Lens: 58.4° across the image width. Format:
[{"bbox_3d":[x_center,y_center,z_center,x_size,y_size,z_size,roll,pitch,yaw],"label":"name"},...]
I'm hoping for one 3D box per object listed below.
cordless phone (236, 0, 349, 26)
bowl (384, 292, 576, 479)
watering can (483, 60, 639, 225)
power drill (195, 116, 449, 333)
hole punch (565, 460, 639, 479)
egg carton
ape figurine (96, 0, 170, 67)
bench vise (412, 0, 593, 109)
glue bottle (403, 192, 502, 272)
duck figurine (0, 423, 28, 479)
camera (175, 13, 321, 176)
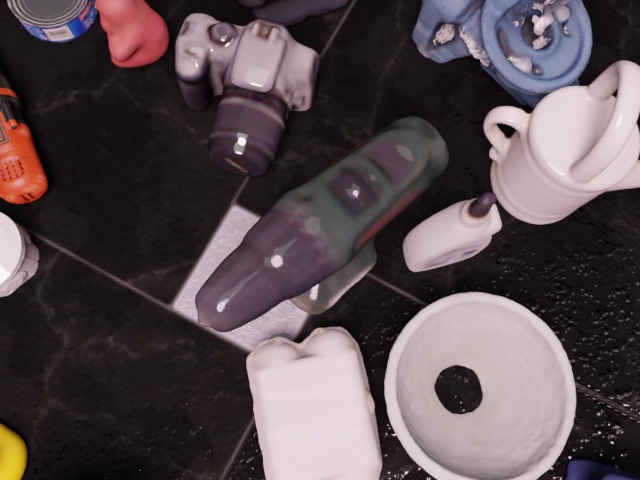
[{"bbox_3d":[-0.027,-0.306,0.563,0.147,0.185,0.094,-28,79,-9],"label":"cordless phone"},{"bbox_3d":[0.136,0.135,0.520,0.167,0.075,0.167,1,76,-2],"label":"bowl"},{"bbox_3d":[0.240,-0.087,0.517,0.173,0.194,0.101,-1,76,-3],"label":"watering can"},{"bbox_3d":[0.004,0.002,0.478,0.230,0.208,0.075,-43,81,-11],"label":"power drill"},{"bbox_3d":[0.269,0.254,0.489,0.108,0.091,0.101,17,76,2],"label":"hole punch"},{"bbox_3d":[-0.004,0.157,0.512,0.107,0.069,0.150,-12,77,-5],"label":"egg carton"},{"bbox_3d":[-0.198,-0.223,0.584,0.076,0.092,0.078,14,76,1],"label":"ape figurine"},{"bbox_3d":[0.174,-0.216,0.533,0.207,0.220,0.121,19,76,2],"label":"bench vise"},{"bbox_3d":[0.123,-0.010,0.504,0.078,0.173,0.037,-13,77,-5],"label":"glue bottle"},{"bbox_3d":[-0.315,0.191,0.481,0.104,0.086,0.077,4,76,-1],"label":"duck figurine"},{"bbox_3d":[-0.080,-0.142,0.565,0.143,0.101,0.137,14,76,1],"label":"camera"}]
